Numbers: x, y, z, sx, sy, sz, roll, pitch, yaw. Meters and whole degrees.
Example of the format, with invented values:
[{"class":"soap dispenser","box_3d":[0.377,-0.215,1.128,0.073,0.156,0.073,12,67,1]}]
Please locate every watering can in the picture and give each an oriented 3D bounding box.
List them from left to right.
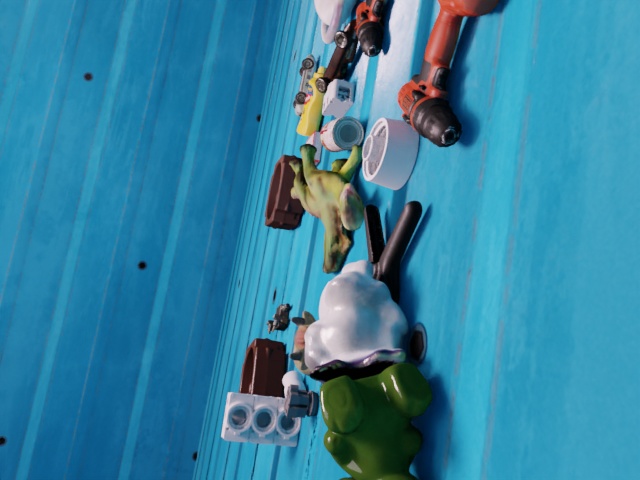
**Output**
[{"class":"watering can","box_3d":[0.050,-0.664,1.303,0.104,0.355,0.220,11,-27,-15]}]

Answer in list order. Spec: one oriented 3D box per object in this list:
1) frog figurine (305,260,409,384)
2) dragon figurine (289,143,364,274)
[{"class":"frog figurine","box_3d":[0.044,0.112,0.676,0.136,0.163,0.120,-24,-48,15]},{"class":"dragon figurine","box_3d":[0.003,-0.052,1.040,0.122,0.246,0.405,3,-14,-15]}]
